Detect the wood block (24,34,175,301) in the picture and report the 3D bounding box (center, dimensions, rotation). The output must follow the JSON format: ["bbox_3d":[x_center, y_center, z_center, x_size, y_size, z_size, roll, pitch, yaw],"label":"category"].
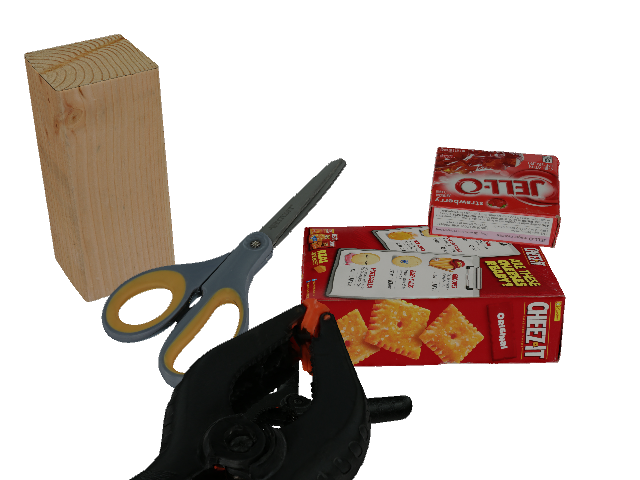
[{"bbox_3d":[-0.192,-0.063,0.941,0.090,0.206,0.090,-18,36,-25],"label":"wood block"}]

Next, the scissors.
[{"bbox_3d":[-0.060,0.007,0.653,0.096,0.016,0.201,12,47,15],"label":"scissors"}]

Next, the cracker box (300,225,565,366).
[{"bbox_3d":[0.090,0.046,0.938,0.213,0.072,0.164,-1,22,0],"label":"cracker box"}]

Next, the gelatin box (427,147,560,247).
[{"bbox_3d":[0.123,-0.032,0.750,0.089,0.030,0.073,5,39,8],"label":"gelatin box"}]

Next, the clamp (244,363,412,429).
[{"bbox_3d":[-0.013,0.180,1.092,0.165,0.036,0.209,17,28,25],"label":"clamp"}]

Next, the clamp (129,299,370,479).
[{"bbox_3d":[-0.021,0.091,0.386,0.120,0.039,0.171,24,49,17],"label":"clamp"}]
